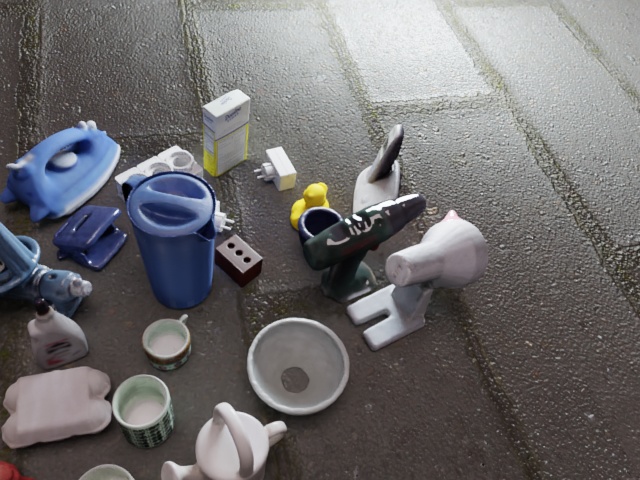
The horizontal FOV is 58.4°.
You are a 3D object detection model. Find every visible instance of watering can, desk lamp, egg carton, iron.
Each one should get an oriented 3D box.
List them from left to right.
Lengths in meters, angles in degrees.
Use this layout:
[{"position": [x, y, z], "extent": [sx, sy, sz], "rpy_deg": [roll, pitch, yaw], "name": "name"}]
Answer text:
[{"position": [-0.391, 0.250, 0.858], "extent": [0.150, 0.069, 0.107], "rpy_deg": [-8, 55, -16], "name": "egg carton"}, {"position": [-0.491, -0.158, 1.107], "extent": [0.118, 0.141, 0.259], "rpy_deg": [29, 54, 12], "name": "iron"}, {"position": [-0.127, 0.295, 0.790], "extent": [0.100, 0.194, 0.173], "rpy_deg": [36, 56, 18], "name": "watering can"}, {"position": [0.170, 0.073, 0.999], "extent": [0.204, 0.213, 0.117], "rpy_deg": [-23, 60, -25], "name": "desk lamp"}]

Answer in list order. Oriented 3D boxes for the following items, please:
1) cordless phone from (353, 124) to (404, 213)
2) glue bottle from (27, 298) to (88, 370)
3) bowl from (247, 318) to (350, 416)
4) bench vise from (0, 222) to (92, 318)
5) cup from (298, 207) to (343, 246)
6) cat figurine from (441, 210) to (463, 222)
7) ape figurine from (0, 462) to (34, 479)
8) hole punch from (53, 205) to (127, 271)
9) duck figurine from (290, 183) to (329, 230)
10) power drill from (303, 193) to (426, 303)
[{"position": [0.128, -0.133, 1.167], "extent": [0.094, 0.185, 0.147], "rpy_deg": [8, 52, -3], "name": "cordless phone"}, {"position": [-0.409, 0.138, 0.875], "extent": [0.078, 0.173, 0.037], "rpy_deg": [-22, 59, -24], "name": "glue bottle"}, {"position": [-0.038, 0.217, 0.941], "extent": [0.167, 0.075, 0.167], "rpy_deg": [5, 52, -6], "name": "bowl"}, {"position": [-0.473, 0.030, 0.917], "extent": [0.207, 0.220, 0.121], "rpy_deg": [1, 53, -9], "name": "bench vise"}, {"position": [0.010, 0.004, 1.099], "extent": [0.117, 0.095, 0.092], "rpy_deg": [30, 54, 14], "name": "cup"}, {"position": [0.251, 0.008, 1.123], "extent": [0.067, 0.118, 0.128], "rpy_deg": [26, 53, 10], "name": "cat figurine"}, {"position": [-0.425, 0.333, 0.775], "extent": [0.076, 0.092, 0.077], "rpy_deg": [-21, 59, -23], "name": "ape figurine"}, {"position": [-0.422, -0.014, 1.041], "extent": [0.101, 0.091, 0.109], "rpy_deg": [22, 53, 8], "name": "hole punch"}, {"position": [-0.016, -0.072, 1.159], "extent": [0.077, 0.086, 0.105], "rpy_deg": [27, 53, 11], "name": "duck figurine"}, {"position": [0.073, 0.017, 1.028], "extent": [0.230, 0.208, 0.075], "rpy_deg": [-21, 59, -23], "name": "power drill"}]
